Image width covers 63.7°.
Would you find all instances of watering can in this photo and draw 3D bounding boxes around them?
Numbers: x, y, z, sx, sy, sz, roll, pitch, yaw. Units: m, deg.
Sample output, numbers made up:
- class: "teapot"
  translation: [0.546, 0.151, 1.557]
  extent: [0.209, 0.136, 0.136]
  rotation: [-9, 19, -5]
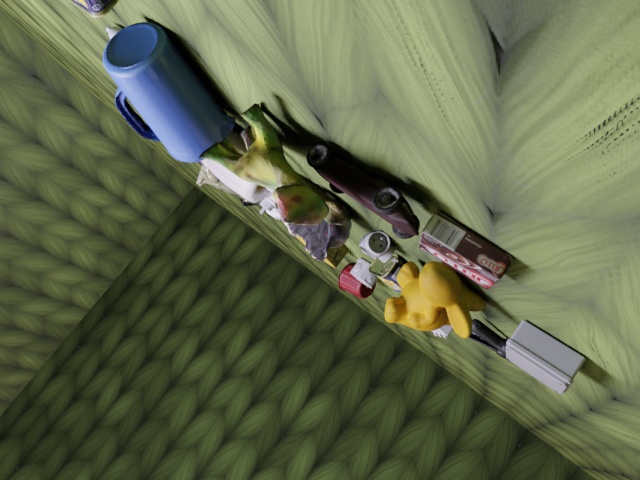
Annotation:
- class: "watering can"
  translation: [-0.149, -0.142, 1.109]
  extent: [0.225, 0.104, 0.345]
  rotation: [38, 178, 8]

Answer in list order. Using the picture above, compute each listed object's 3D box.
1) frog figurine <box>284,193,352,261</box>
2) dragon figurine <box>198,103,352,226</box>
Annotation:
- class: "frog figurine"
  translation: [0.003, -0.053, 1.045]
  extent: [0.137, 0.120, 0.162]
  rotation: [30, -151, -2]
- class: "dragon figurine"
  translation: [-0.054, -0.099, 0.826]
  extent: [0.242, 0.121, 0.414]
  rotation: [42, -171, -9]
